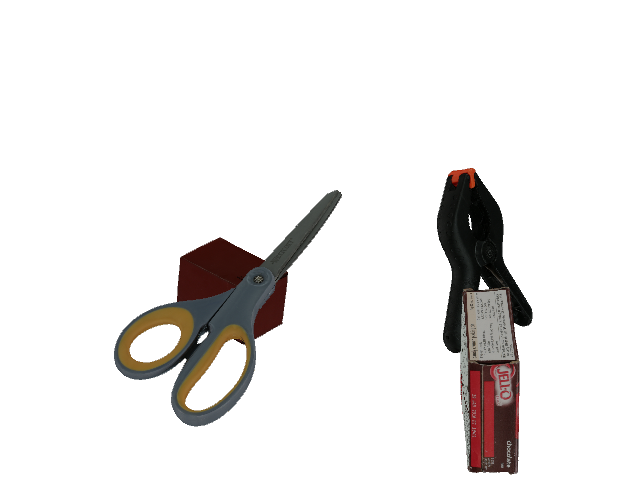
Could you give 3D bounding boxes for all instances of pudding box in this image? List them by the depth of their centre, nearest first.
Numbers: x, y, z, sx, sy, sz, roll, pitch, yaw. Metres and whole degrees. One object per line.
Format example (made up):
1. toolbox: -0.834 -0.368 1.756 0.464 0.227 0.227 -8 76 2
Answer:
1. pudding box: 0.120 0.096 0.758 0.039 0.090 0.113 -1 24 4

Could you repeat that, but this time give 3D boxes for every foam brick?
1. foam brick: -0.074 0.041 0.889 0.078 0.051 0.052 26 33 30

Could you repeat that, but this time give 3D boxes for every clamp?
1. clamp: 0.142 0.021 1.010 0.039 0.171 0.120 -12 10 43

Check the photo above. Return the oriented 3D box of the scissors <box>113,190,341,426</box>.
1. scissors: -0.060 0.029 0.679 0.096 0.201 0.016 11 -41 13
